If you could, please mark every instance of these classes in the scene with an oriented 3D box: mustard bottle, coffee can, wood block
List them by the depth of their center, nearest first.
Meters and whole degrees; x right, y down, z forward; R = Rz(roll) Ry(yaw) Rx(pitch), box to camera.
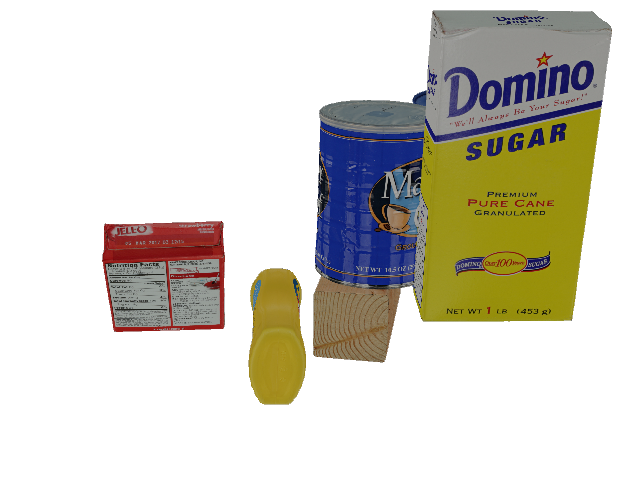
[{"bbox_3d":[0.048,-0.041,0.913,0.103,0.140,0.103,2,19,-1],"label":"coffee can"},{"bbox_3d":[-0.048,0.085,1.146,0.058,0.096,0.191,0,28,-3],"label":"mustard bottle"},{"bbox_3d":[0.051,0.067,1.363,0.091,0.090,0.206,4,21,8],"label":"wood block"}]

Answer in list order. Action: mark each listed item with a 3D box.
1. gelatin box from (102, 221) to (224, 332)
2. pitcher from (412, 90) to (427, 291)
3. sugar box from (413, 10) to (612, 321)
[{"bbox_3d":[-0.097,0.023,0.674,0.073,0.030,0.089,-2,-35,-6],"label":"gelatin box"},{"bbox_3d":[0.161,-0.043,1.205,0.149,0.243,0.145,-9,24,-25],"label":"pitcher"},{"bbox_3d":[0.105,-0.039,0.606,0.093,0.176,0.048,-1,27,-3],"label":"sugar box"}]
